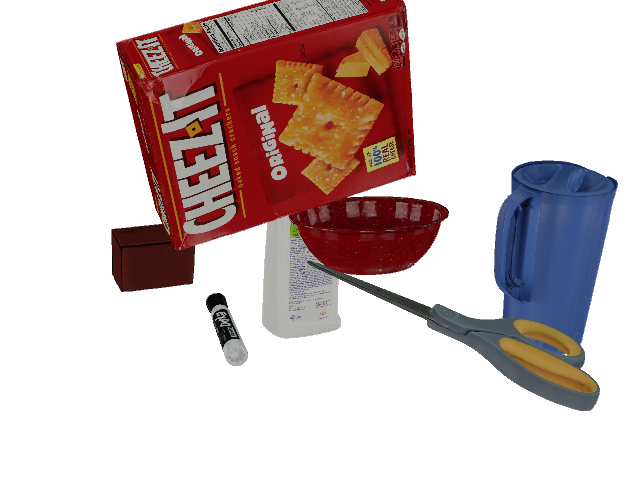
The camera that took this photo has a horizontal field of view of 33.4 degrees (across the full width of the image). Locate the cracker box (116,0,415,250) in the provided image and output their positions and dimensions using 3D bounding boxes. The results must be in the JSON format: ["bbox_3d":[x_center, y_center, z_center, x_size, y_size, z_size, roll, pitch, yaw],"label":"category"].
[{"bbox_3d":[-0.034,-0.099,0.837,0.213,0.164,0.072,-19,42,-13],"label":"cracker box"}]

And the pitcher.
[{"bbox_3d":[0.297,0.026,1.399,0.149,0.243,0.145,5,23,5],"label":"pitcher"}]

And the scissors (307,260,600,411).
[{"bbox_3d":[0.095,0.051,0.710,0.202,0.016,0.096,29,23,18],"label":"scissors"}]

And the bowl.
[{"bbox_3d":[0.049,-0.003,1.078,0.162,0.055,0.162,-2,13,0],"label":"bowl"}]

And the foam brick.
[{"bbox_3d":[-0.174,0.016,1.104,0.078,0.051,0.053,-6,22,-20],"label":"foam brick"}]

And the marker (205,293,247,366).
[{"bbox_3d":[-0.083,0.075,0.928,0.020,0.020,0.121,0,19,-14],"label":"marker"}]

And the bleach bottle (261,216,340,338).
[{"bbox_3d":[-0.018,-0.008,1.324,0.102,0.251,0.068,-8,22,-32],"label":"bleach bottle"}]
